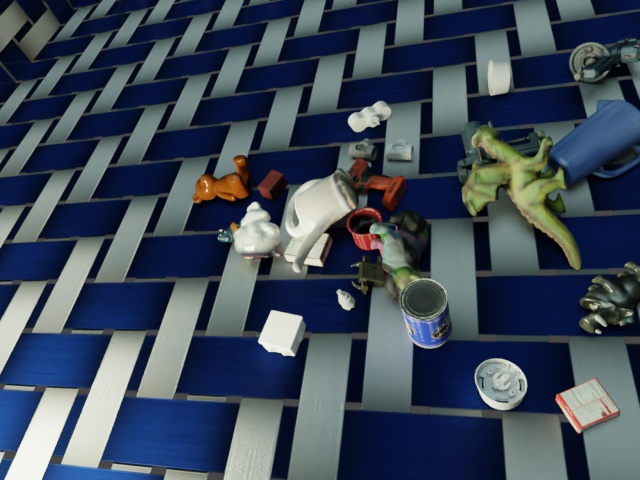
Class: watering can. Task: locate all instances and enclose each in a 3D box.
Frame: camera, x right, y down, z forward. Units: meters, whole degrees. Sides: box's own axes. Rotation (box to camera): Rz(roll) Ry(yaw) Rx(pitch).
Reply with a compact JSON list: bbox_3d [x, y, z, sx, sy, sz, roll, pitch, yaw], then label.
[{"bbox_3d":[0.004,-0.069,1.374,0.223,0.102,0.356,-30,34,16],"label":"watering can"}]

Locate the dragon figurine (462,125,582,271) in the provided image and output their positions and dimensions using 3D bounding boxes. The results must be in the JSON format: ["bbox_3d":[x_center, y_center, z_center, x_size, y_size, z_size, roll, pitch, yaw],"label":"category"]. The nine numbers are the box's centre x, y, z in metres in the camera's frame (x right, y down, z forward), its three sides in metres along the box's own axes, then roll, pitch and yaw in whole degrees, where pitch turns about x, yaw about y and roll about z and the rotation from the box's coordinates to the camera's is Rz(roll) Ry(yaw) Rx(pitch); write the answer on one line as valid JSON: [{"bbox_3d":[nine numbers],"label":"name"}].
[{"bbox_3d":[0.471,-0.112,1.259,0.242,0.417,0.120,-9,-20,8],"label":"dragon figurine"}]

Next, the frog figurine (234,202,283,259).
[{"bbox_3d":[-0.174,-0.029,1.425,0.137,0.160,0.123,-8,-4,35],"label":"frog figurine"}]
